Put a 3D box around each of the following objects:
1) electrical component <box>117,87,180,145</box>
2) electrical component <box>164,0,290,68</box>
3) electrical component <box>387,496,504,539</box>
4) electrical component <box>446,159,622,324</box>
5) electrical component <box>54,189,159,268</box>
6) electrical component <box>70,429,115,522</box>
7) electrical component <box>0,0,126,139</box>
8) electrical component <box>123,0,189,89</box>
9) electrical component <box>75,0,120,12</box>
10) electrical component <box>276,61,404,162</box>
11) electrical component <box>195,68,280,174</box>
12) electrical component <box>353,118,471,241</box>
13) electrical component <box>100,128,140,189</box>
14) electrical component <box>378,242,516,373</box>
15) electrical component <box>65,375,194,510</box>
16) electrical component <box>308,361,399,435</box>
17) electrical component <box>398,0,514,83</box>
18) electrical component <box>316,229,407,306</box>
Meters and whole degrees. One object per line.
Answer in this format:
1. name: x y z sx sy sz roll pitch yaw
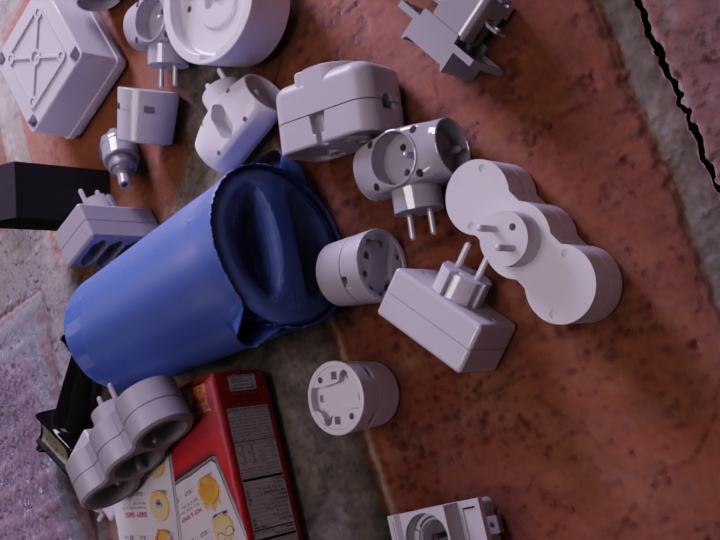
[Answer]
1. electrical component: -0.193 -0.139 0.974 0.055 0.055 0.047 14 102 39
2. electrical component: -0.106 -0.221 0.897 0.108 0.060 0.108 -1 89 40
3. electrical component: 0.063 0.183 0.748 0.081 0.064 0.042 -21 75 38
4. electrical component: 0.104 -0.020 0.710 0.138 0.074 0.052 50 119 29
5. electrical component: -0.237 -0.045 0.989 0.047 0.083 0.075 -44 63 30
6. electrical component: -0.235 0.202 1.007 0.083 0.047 0.075 46 117 31
7. electrical component: -0.296 -0.205 1.059 0.108 0.056 0.108 -47 61 29
8. electrical component: -0.172 -0.203 0.963 0.077 0.044 0.079 1 90 40
9. electrical component: -0.247 -0.300 1.027 0.079 0.044 0.077 -26 73 37
10. electrical component: -0.016 -0.123 0.825 0.095 0.054 0.059 -12 82 39
11. electrical component: -0.108 -0.136 0.909 0.077 0.043 0.079 -46 61 30
12. electrical component: 0.040 -0.062 0.783 0.077 0.044 0.079 -15 80 39
13. electrical component: -0.223 -0.102 1.003 0.035 0.035 0.061 -41 49 32
14. electrical component: 0.068 0.018 0.757 0.083 0.047 0.075 36 111 35
15. electrical component: -0.196 0.128 0.877 0.138 0.052 0.073 -48 60 30
16. electrical component: -0.004 0.095 0.815 0.055 0.047 0.055 -1 89 40
17. electrical component: 0.071 -0.175 0.761 0.081 0.042 0.063 47 114 30
18. electrical component: 0.000 0.000 0.810 0.047 0.055 0.055 -12 82 43
